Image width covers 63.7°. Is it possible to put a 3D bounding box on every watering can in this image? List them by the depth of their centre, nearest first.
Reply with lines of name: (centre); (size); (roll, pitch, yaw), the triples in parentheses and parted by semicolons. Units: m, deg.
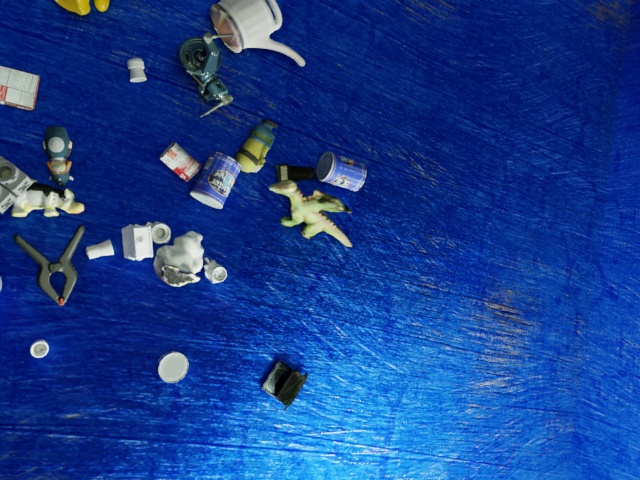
watering can: (-0.200, -0.657, 1.603); (0.227, 0.104, 0.344); (-41, 109, -23)

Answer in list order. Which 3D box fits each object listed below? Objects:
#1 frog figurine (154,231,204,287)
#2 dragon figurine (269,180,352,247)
frog figurine: (-0.405, 0.047, 1.492); (0.137, 0.120, 0.163); (15, 47, -21)
dragon figurine: (0.005, -0.082, 1.639); (0.407, 0.241, 0.124); (27, 73, -25)
